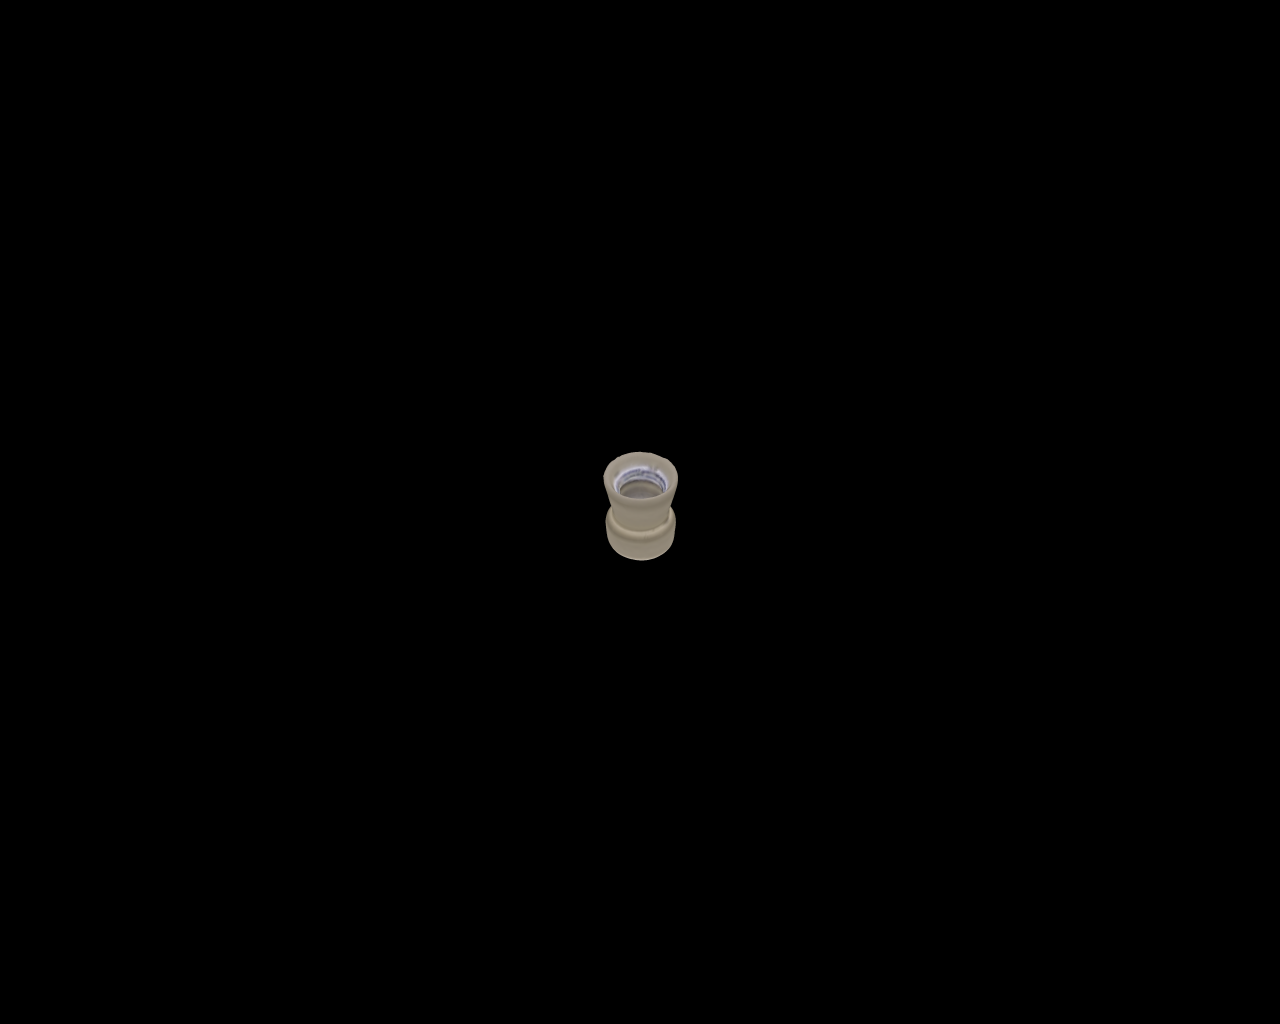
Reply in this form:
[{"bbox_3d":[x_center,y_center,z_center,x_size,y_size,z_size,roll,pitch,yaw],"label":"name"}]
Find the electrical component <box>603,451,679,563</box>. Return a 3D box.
[{"bbox_3d":[0.001,-0.003,0.650,0.045,0.055,0.045,0,45,0],"label":"electrical component"}]
